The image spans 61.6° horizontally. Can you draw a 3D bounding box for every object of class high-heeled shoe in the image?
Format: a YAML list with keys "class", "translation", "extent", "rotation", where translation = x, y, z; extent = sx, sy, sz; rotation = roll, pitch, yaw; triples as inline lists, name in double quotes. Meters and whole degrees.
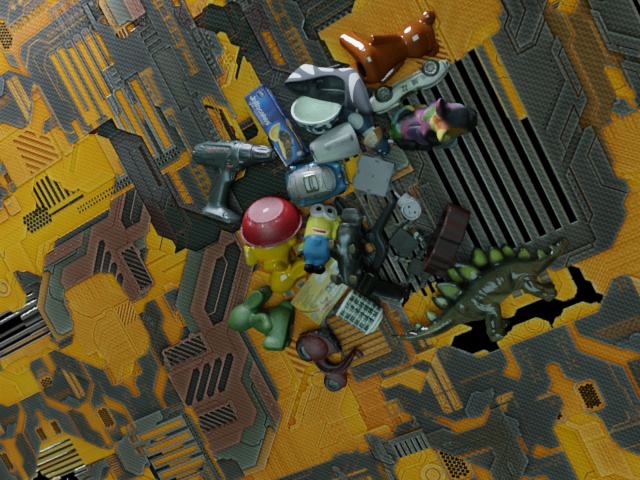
- class: "high-heeled shoe"
  translation: [0.015, -0.333, 1.222]
  extent: [0.145, 0.249, 0.086]
  rotation: [-23, 136, -5]

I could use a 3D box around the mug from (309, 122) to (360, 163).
- class: "mug"
  translation: [0.033, -0.220, 1.263]
  extent: [0.107, 0.109, 0.080]
  rotation: [-24, 101, -3]

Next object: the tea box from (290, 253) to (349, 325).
- class: "tea box"
  translation: [0.015, 0.120, 1.369]
  extent: [0.098, 0.068, 0.169]
  rotation: [40, 107, 5]

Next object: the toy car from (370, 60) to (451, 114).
- class: "toy car"
  translation: [0.205, -0.351, 1.229]
  extent: [0.202, 0.073, 0.056]
  rotation: [-25, 91, 17]

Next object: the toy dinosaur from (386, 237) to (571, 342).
- class: "toy dinosaur"
  translation: [0.381, 0.133, 1.271]
  extent: [0.471, 0.105, 0.198]
  rotation: [-39, 82, 8]

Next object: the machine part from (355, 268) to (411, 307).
- class: "machine part"
  translation: [0.159, 0.118, 1.333]
  extent: [0.139, 0.039, 0.084]
  rotation: [22, 124, -5]

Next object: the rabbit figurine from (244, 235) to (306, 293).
- class: "rabbit figurine"
  translation: [-0.098, 0.055, 1.377]
  extent: [0.162, 0.122, 0.173]
  rotation: [-9, 113, 6]

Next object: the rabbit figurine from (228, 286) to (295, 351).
- class: "rabbit figurine"
  translation: [-0.158, 0.204, 1.400]
  extent: [0.170, 0.121, 0.159]
  rotation: [8, 96, 9]

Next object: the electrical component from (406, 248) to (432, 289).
- class: "electrical component"
  translation: [0.251, 0.070, 1.327]
  extent: [0.063, 0.021, 0.094]
  rotation: [22, 104, 8]

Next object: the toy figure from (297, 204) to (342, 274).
- class: "toy figure"
  translation: [-0.006, -0.005, 1.308]
  extent: [0.082, 0.089, 0.180]
  rotation: [18, 68, -26]

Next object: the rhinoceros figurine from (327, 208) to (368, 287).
- class: "rhinoceros figurine"
  translation: [0.074, 0.019, 1.269]
  extent: [0.073, 0.112, 0.190]
  rotation: [2, 95, 31]

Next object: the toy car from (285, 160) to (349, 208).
- class: "toy car"
  translation: [-0.015, -0.137, 1.310]
  extent: [0.162, 0.103, 0.109]
  rotation: [-11, 99, 17]

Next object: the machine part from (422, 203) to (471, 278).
- class: "machine part"
  translation: [0.289, 0.002, 1.230]
  extent: [0.056, 0.179, 0.179]
  rotation: [23, 105, 6]

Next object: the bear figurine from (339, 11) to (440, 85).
- class: "bear figurine"
  translation: [0.163, -0.439, 1.213]
  extent: [0.196, 0.120, 0.132]
  rotation: [-35, 47, -7]

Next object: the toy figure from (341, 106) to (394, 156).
- class: "toy figure"
  translation: [0.111, -0.263, 1.279]
  extent: [0.058, 0.064, 0.154]
  rotation: [-36, 90, -24]

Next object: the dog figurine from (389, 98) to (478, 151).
- class: "dog figurine"
  translation: [0.240, -0.251, 1.166]
  extent: [0.192, 0.219, 0.108]
  rotation: [-1, 97, 13]

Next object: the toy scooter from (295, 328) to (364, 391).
- class: "toy scooter"
  translation: [0.032, 0.296, 1.397]
  extent: [0.135, 0.075, 0.184]
  rotation: [-37, 94, 18]

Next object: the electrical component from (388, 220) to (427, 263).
- class: "electrical component"
  translation: [0.212, 0.008, 1.312]
  extent: [0.078, 0.045, 0.102]
  rotation: [45, 107, 0]

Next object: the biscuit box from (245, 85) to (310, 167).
- class: "biscuit box"
  translation: [-0.105, -0.280, 1.323]
  extent: [0.059, 0.063, 0.202]
  rotation: [-32, 93, 16]

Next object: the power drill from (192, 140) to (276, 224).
- class: "power drill"
  translation: [-0.223, -0.149, 1.356]
  extent: [0.232, 0.086, 0.207]
  rotation: [15, 111, 21]
